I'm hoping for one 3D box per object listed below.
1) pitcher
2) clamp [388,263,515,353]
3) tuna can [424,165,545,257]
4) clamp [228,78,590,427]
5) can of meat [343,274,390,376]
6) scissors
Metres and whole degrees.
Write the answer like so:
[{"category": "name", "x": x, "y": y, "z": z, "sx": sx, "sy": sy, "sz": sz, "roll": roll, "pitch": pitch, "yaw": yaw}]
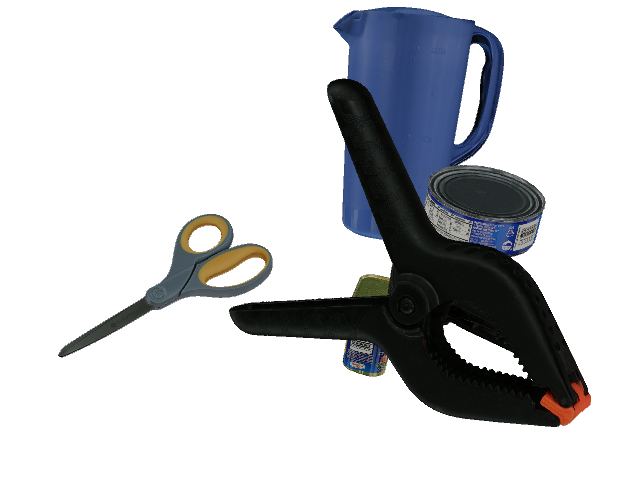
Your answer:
[{"category": "pitcher", "x": 0.098, "y": -0.126, "z": 1.150, "sx": 0.149, "sy": 0.243, "sz": 0.144, "roll": 12, "pitch": 14, "yaw": 31}, {"category": "clamp", "x": 0.130, "y": 0.069, "z": 1.064, "sx": 0.120, "sy": 0.039, "sz": 0.171, "roll": -3, "pitch": 44, "yaw": -24}, {"category": "tuna can", "x": 0.118, "y": -0.022, "z": 0.778, "sx": 0.086, "sy": 0.034, "sz": 0.086, "roll": 6, "pitch": 29, "yaw": -4}, {"category": "clamp", "x": 0.053, "y": 0.020, "z": 0.566, "sx": 0.210, "sy": 0.165, "sz": 0.036, "roll": 29, "pitch": 25, "yaw": 25}, {"category": "can of meat", "x": 0.063, "y": 0.101, "z": 1.273, "sx": 0.057, "sy": 0.084, "sz": 0.102, "roll": 12, "pitch": 26, "yaw": 8}, {"category": "scissors", "x": -0.140, "y": 0.032, "z": 0.916, "sx": 0.201, "sy": 0.096, "sz": 0.016, "roll": -17, "pitch": -34, "yaw": -20}]
